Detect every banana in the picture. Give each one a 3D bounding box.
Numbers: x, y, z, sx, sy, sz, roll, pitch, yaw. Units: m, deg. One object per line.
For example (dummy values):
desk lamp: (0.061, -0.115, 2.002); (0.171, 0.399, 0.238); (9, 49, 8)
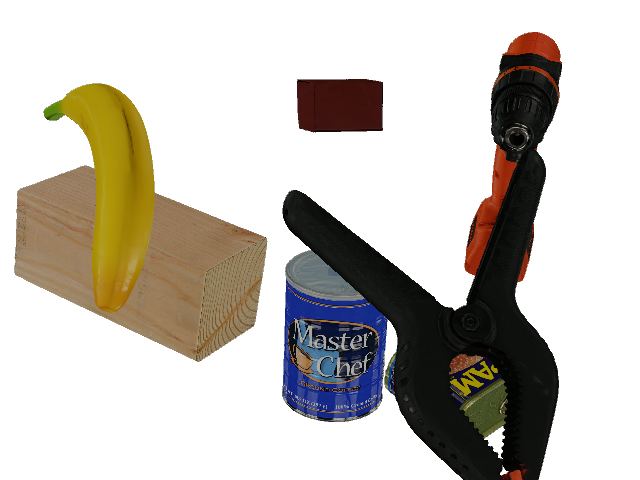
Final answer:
banana: (-0.135, -0.044, 0.686); (0.037, 0.070, 0.198); (16, 35, -36)

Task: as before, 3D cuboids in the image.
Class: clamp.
clamp: (0.069, 0.048, 0.607); (0.164, 0.210, 0.036); (-5, -19, -11)

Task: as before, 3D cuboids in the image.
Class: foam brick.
foam brick: (0.020, -0.139, 1.099); (0.078, 0.051, 0.053); (-3, 13, -19)

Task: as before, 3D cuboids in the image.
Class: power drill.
power drill: (0.161, -0.062, 0.887); (0.057, 0.188, 0.184); (12, 33, 11)

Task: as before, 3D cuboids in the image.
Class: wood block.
wood block: (-0.160, 0.015, 0.937); (0.206, 0.090, 0.090); (21, 28, 24)

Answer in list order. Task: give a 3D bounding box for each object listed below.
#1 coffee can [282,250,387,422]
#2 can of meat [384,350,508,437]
coffee can: (0.015, 0.091, 1.049); (0.103, 0.140, 0.103); (2, 25, -1)
can of meat: (0.115, 0.111, 0.865); (0.101, 0.057, 0.084); (-26, 46, -31)
